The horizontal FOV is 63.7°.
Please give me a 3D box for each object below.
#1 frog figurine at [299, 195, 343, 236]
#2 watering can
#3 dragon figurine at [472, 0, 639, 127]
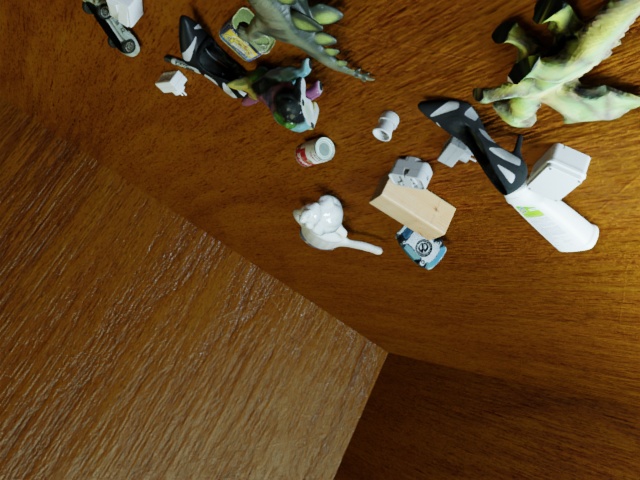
[{"bbox_3d":[0.005,-0.085,1.687,0.123,0.137,0.159,26,-176,20],"label":"frog figurine"},{"bbox_3d":[0.050,-0.014,1.901,0.347,0.105,0.221,29,163,-2],"label":"watering can"},{"bbox_3d":[0.401,-0.258,0.791,0.242,0.123,0.408,17,169,-24],"label":"dragon figurine"}]
